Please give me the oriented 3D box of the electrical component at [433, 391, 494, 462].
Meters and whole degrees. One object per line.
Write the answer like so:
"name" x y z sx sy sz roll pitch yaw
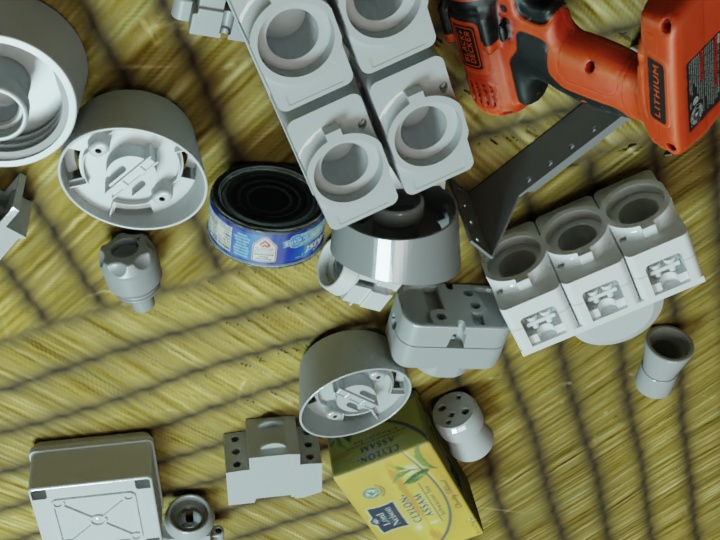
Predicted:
"electrical component" 0.096 0.145 1.001 0.045 0.045 0.055 -22 132 9

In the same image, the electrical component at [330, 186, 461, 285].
"electrical component" 0.027 -0.027 0.797 0.099 0.099 0.064 -5 126 -8

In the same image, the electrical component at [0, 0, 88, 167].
"electrical component" -0.230 -0.115 0.685 0.108 0.060 0.108 -6 132 -6

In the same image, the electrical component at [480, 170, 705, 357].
"electrical component" 0.177 -0.009 0.843 0.150 0.089 0.061 -24 126 10

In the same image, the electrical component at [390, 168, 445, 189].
"electrical component" 0.036 -0.094 0.773 0.081 0.042 0.063 -6 129 -7

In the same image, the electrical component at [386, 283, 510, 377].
"electrical component" 0.073 0.050 0.903 0.095 0.053 0.059 3 131 -14

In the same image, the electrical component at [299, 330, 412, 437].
"electrical component" -0.006 0.101 0.925 0.099 0.064 0.099 -6 132 -6

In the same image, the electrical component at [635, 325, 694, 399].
"electrical component" 0.277 0.088 0.989 0.044 0.044 0.065 -4 137 -8

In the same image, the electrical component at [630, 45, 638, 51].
"electrical component" 0.222 -0.139 0.762 0.047 0.055 0.055 -19 133 1

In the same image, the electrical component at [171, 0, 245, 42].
"electrical component" -0.080 -0.177 0.670 0.066 0.048 0.055 5 138 -17

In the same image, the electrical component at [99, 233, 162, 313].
"electrical component" -0.172 0.005 0.819 0.043 0.043 0.062 -10 134 -3

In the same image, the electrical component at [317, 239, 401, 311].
"electrical component" 0.000 0.000 0.849 0.055 0.048 0.066 15 128 -33

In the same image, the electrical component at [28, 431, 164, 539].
"electrical component" -0.238 0.205 0.978 0.109 0.056 0.108 -5 132 -7

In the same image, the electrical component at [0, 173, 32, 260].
"electrical component" -0.274 -0.036 0.761 0.064 0.042 0.081 32 119 -31

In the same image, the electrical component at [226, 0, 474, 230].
"electrical component" -0.005 -0.124 0.661 0.105 0.060 0.186 -25 130 -2

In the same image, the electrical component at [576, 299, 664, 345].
"electrical component" 0.210 0.021 0.906 0.080 0.051 0.080 -6 133 -6

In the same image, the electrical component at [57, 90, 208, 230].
"electrical component" -0.156 -0.072 0.737 0.099 0.064 0.099 -6 133 -6

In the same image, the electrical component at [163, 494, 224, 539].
"electrical component" -0.165 0.248 1.041 0.066 0.048 0.055 -2 140 -9
